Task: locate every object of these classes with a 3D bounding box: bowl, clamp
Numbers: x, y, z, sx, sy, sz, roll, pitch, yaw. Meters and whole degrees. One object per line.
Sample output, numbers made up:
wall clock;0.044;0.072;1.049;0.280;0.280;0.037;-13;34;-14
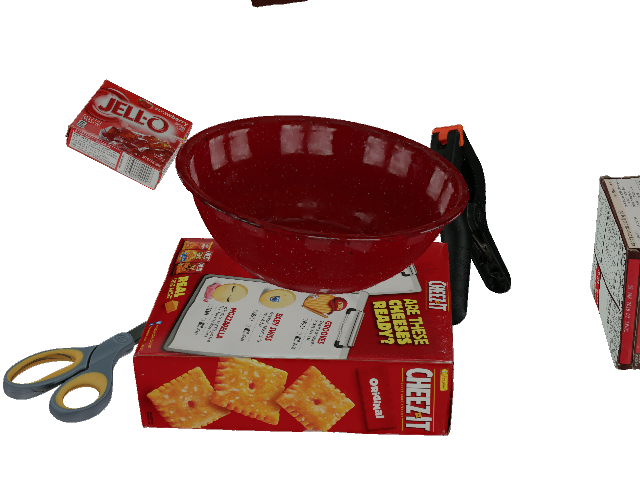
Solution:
bowl;-0.002;-0.016;0.596;0.162;0.055;0.162;6;27;-3
clamp;0.121;-0.012;0.935;0.039;0.171;0.120;-10;16;29

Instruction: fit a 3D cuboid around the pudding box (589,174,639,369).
pudding box;0.207;0.018;0.705;0.039;0.090;0.113;-1;28;4

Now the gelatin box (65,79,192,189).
gelatin box;-0.168;-0.094;0.938;0.089;0.073;0.030;27;-45;-3

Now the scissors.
scissors;-0.165;0.100;0.902;0.201;0.016;0.096;-17;38;-34

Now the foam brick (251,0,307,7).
foam brick;-0.041;-0.255;0.948;0.053;0.051;0.078;-5;-40;8

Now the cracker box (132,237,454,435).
cracker box;-0.013;0.067;0.780;0.214;0.072;0.164;1;29;5
